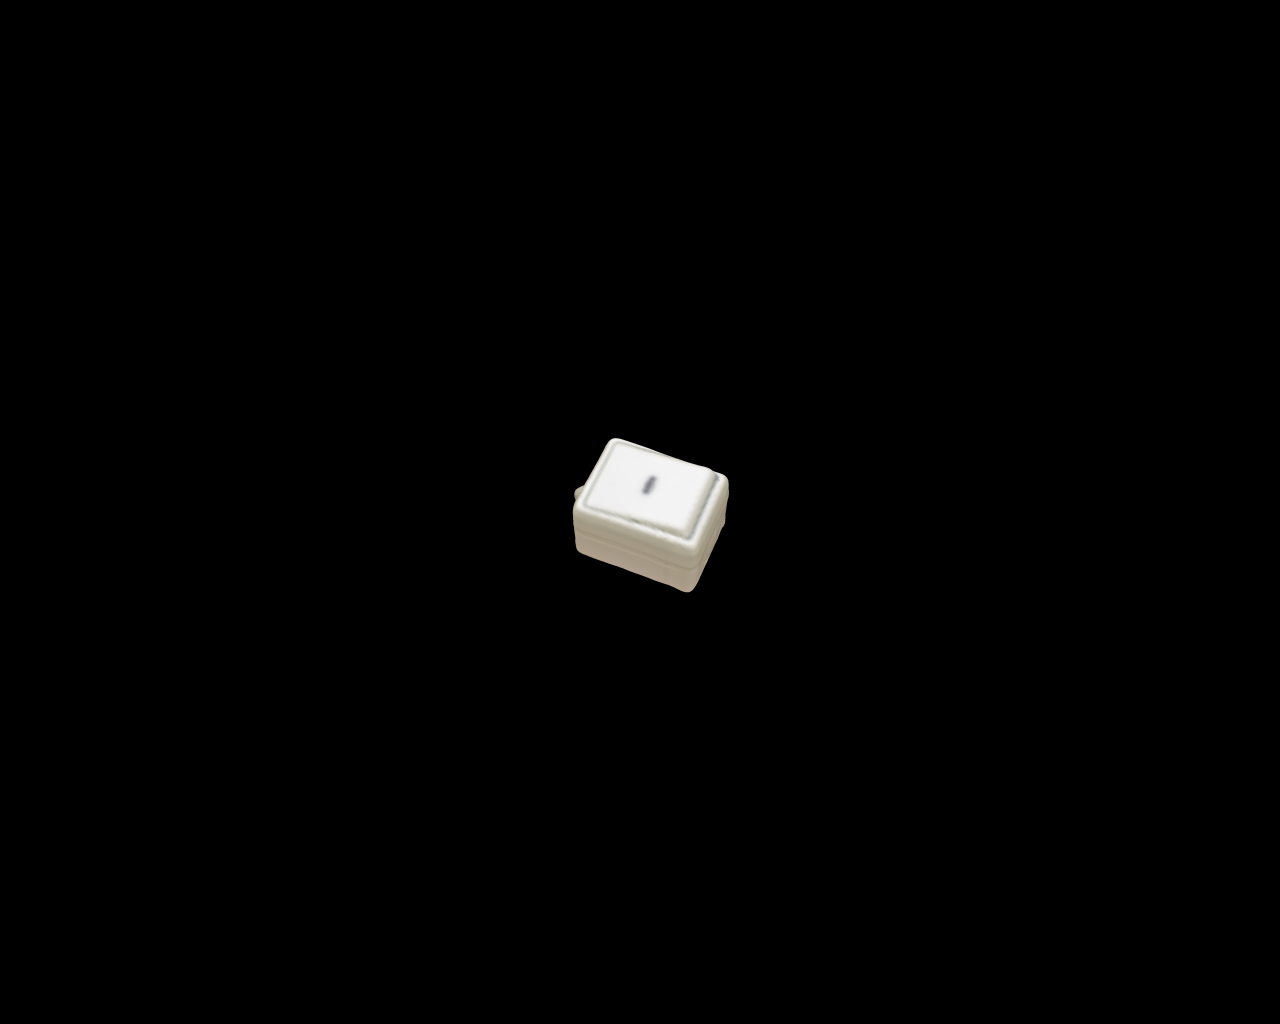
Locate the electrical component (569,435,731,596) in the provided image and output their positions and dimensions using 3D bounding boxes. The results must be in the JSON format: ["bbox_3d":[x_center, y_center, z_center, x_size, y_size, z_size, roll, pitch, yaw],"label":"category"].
[{"bbox_3d":[0.001,-0.003,0.650,0.096,0.062,0.061,20,-31,13],"label":"electrical component"}]
